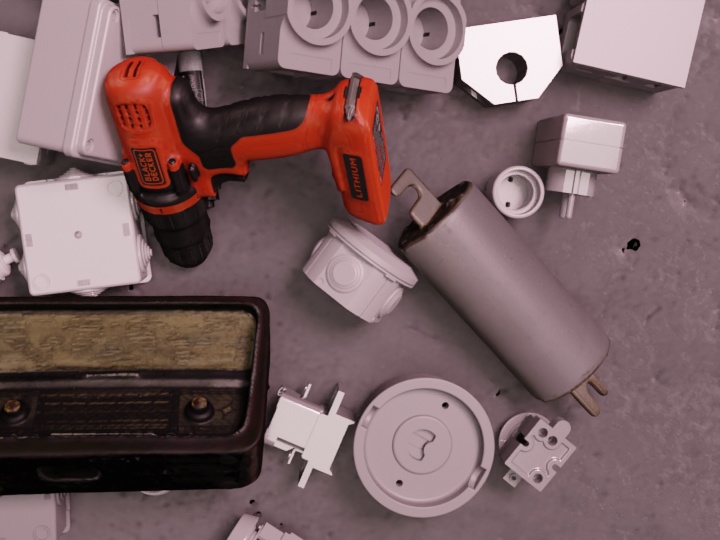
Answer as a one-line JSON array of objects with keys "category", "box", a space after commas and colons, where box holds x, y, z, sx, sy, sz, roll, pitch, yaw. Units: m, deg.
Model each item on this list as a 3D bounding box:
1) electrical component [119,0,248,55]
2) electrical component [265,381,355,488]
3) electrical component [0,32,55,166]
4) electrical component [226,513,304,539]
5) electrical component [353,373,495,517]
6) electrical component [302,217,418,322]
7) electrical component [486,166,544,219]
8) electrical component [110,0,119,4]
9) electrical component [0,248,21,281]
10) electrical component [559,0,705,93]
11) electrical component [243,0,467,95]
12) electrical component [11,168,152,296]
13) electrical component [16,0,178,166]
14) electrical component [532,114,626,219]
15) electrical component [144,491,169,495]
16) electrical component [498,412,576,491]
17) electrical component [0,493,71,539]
[{"category": "electrical component", "box": [-0.121, -0.249, 0.748, 0.060, 0.105, 0.186, 0, 104, 19]}, {"category": "electrical component", "box": [-0.042, 0.124, 0.846, 0.064, 0.042, 0.081, 23, 92, -2]}, {"category": "electrical component", "box": [-0.299, -0.136, 0.796, 0.150, 0.061, 0.089, 12, 94, -5]}, {"category": "electrical component", "box": [-0.080, 0.224, 0.845, 0.055, 0.066, 0.048, 32, 127, 2]}, {"category": "electrical component", "box": [0.047, 0.132, 0.843, 0.108, 0.060, 0.108, 0, 95, -4]}, {"category": "electrical component", "box": [0.000, 0.000, 0.820, 0.080, 0.080, 0.051, 36, 97, -6]}, {"category": "electrical component", "box": [0.119, -0.061, 0.840, 0.040, 0.046, 0.040, 0, 95, -4]}, {"category": "electrical component", "box": [-0.189, -0.244, 0.802, 0.100, 0.048, 0.099, -8, 95, -3]}, {"category": "electrical component", "box": [-0.297, 0.006, 0.818, 0.078, 0.040, 0.040, -26, 96, -2]}, {"category": "electrical component", "box": [0.214, -0.220, 0.826, 0.089, 0.061, 0.150, 12, 94, -5]}, {"category": "electrical component", "box": [-0.001, -0.181, 0.782, 0.150, 0.062, 0.089, 2, 95, -33]}, {"category": "electrical component", "box": [-0.210, -0.028, 0.817, 0.100, 0.048, 0.099, -7, 95, -4]}, {"category": "electrical component", "box": [-0.187, -0.133, 0.777, 0.056, 0.109, 0.108, 13, 94, 17]}, {"category": "electrical component", "box": [0.163, -0.076, 0.823, 0.047, 0.083, 0.075, 8, 94, -5]}, {"category": "electrical component", "box": [-0.158, 0.153, 0.829, 0.048, 0.062, 0.048, 0, 95, -4]}, {"category": "electrical component", "box": [0.137, 0.140, 0.853, 0.048, 0.055, 0.066, 39, 91, -6]}, {"category": "electrical component", "box": [-0.273, 0.166, 0.828, 0.100, 0.048, 0.099, -1, 94, -5]}]
